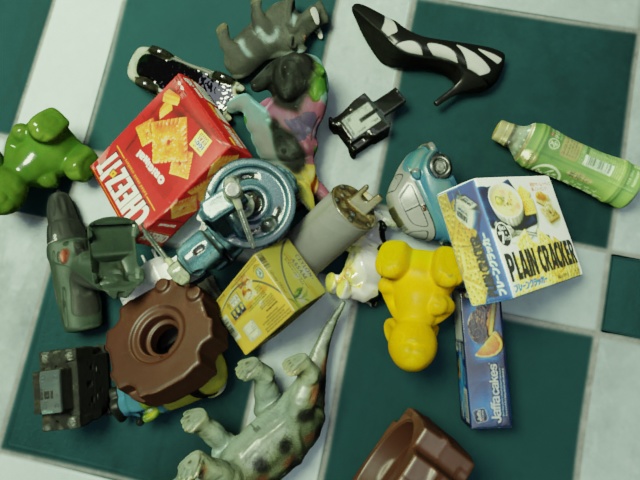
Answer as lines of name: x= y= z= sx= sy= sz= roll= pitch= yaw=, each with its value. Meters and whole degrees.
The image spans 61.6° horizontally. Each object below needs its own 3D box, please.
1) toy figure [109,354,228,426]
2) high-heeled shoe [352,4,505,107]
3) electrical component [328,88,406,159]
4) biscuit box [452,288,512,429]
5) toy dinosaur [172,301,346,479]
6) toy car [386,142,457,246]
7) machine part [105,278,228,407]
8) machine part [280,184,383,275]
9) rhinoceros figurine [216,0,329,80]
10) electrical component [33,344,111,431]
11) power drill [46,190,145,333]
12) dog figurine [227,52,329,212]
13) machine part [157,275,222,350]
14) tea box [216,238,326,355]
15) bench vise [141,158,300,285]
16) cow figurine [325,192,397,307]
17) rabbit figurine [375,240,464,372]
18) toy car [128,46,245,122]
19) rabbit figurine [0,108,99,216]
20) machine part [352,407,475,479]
toy figure: x=-0.224 y=0.218 z=0.799 sx=0.180 sy=0.089 sz=0.082 roll=-17 pitch=86 yaw=-2
high-heeled shoe: x=0.177 y=-0.324 z=0.864 sx=0.145 sy=0.086 sz=0.249 roll=-40 pitch=85 yaw=-6
electrical component: x=0.079 y=-0.195 z=0.864 sx=0.119 sy=0.047 sz=0.075 roll=-38 pitch=81 yaw=-3
biscuit box: x=0.238 y=0.171 z=0.793 sx=0.063 sy=0.059 sz=0.202 roll=-3 pitch=82 yaw=3
toy dinosaur: x=-0.074 y=0.279 z=0.767 sx=0.405 sy=0.131 sz=0.192 roll=-36 pitch=124 yaw=-14
toy car: x=0.154 y=-0.057 z=0.810 sx=0.103 sy=0.109 sz=0.161 roll=-21 pitch=89 yaw=-5
machine part: x=-0.219 y=0.141 z=0.762 sx=0.179 sy=0.056 sz=0.179 roll=-9 pitch=59 yaw=15
machine part: x=-0.002 y=-0.002 z=0.777 sx=0.243 sy=0.079 sz=0.079 roll=-41 pitch=79 yaw=39
rhinoceros figurine: x=-0.077 y=-0.337 z=0.883 sx=0.190 sy=0.073 sz=0.112 roll=-31 pitch=80 yaw=-1
electrical component: x=-0.361 y=0.214 z=0.786 sx=0.058 sy=0.134 sz=0.115 roll=-10 pitch=83 yaw=3
power drill: x=-0.349 y=0.019 z=0.798 sx=0.207 sy=0.086 sz=0.232 roll=-12 pitch=84 yaw=39
dog figurine: x=-0.030 y=-0.148 z=0.824 sx=0.191 sy=0.108 sz=0.219 roll=-34 pitch=81 yaw=26
machine part: x=-0.208 y=0.121 z=0.840 sx=0.139 sy=0.039 sz=0.084 roll=-32 pitch=85 yaw=-3
tea box: x=-0.078 y=0.084 z=0.771 sx=0.068 sy=0.169 sz=0.098 roll=-28 pitch=80 yaw=-43
bench vise: x=-0.122 y=-0.028 z=0.695 sx=0.224 sy=0.240 sz=0.129 roll=-29 pitch=87 yaw=-7
cow figurine: x=0.074 y=0.014 z=0.819 sx=0.098 sy=0.068 sz=0.167 roll=17 pitch=84 yaw=-27
rabbit figurine: x=0.129 y=0.105 z=0.762 sx=0.122 sy=0.162 sz=0.173 roll=8 pitch=60 yaw=3
toy car: x=-0.220 y=-0.258 z=0.888 sx=0.202 sy=0.056 sz=0.073 roll=23 pitch=90 yaw=4
rabbit figurine: x=-0.466 y=-0.115 z=0.831 sx=0.159 sy=0.121 sz=0.170 roll=13 pitch=54 yaw=32
machine part: x=0.105 y=0.334 z=0.705 sx=0.087 sy=0.201 sz=0.201 roll=36 pitch=84 yaw=6
